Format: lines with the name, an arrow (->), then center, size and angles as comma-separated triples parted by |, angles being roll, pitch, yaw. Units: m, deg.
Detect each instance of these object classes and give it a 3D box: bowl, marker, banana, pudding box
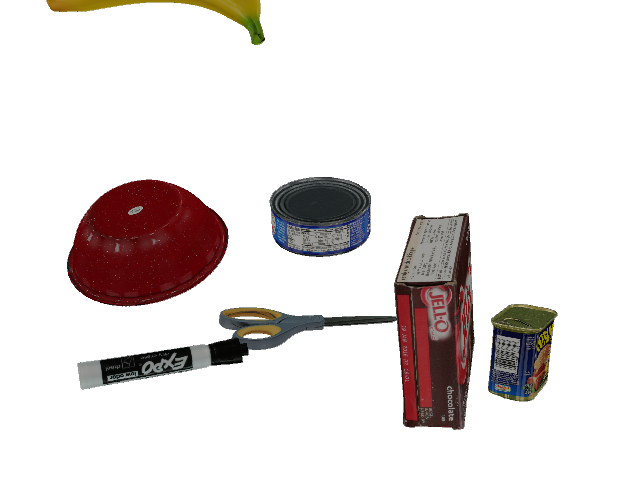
bowl -> -0.173, -0.010, 1.034 | 0.162, 0.055, 0.162 | -6, 40, 5
marker -> -0.111, 0.087, 0.760 | 0.121, 0.020, 0.020 | -8, 2, -14
banana -> -0.130, -0.208, 0.890 | 0.198, 0.069, 0.037 | 11, -41, 16
pudding box -> 0.069, 0.044, 0.625 | 0.039, 0.090, 0.113 | -1, 21, 10

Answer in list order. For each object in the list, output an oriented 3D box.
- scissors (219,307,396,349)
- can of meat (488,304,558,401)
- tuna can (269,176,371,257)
scissors -> -0.014, 0.099, 1.186 | 0.201, 0.016, 0.096 | 4, 21, 1
can of meat -> 0.224, 0.124, 1.187 | 0.058, 0.084, 0.102 | 9, 12, 24
tuna can -> 0.000, -0.020, 0.904 | 0.086, 0.034, 0.086 | -2, 29, 1
